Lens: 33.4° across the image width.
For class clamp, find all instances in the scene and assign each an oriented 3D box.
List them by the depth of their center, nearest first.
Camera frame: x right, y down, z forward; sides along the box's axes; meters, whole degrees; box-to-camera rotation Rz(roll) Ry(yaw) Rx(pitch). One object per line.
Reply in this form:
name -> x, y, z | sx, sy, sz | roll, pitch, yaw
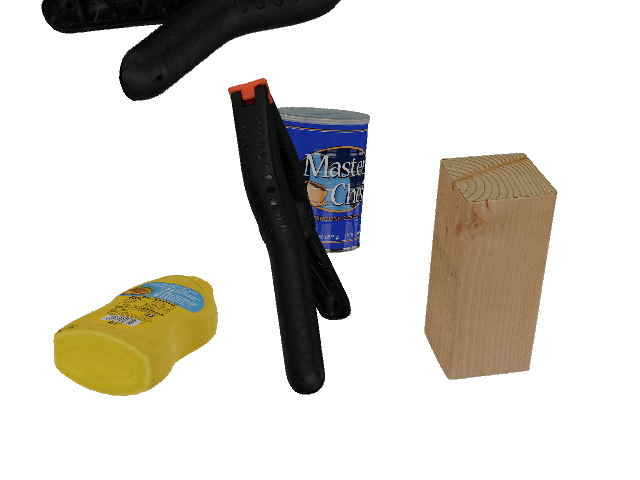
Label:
clamp -> -0.048, -0.120, 0.545 | 0.171, 0.039, 0.120 | -20, 44, -13
clamp -> -0.021, -0.010, 0.763 | 0.036, 0.210, 0.164 | -14, 5, 11

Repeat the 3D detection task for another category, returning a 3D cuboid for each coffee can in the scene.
coffee can -> -0.004, -0.066, 1.134 | 0.103, 0.140, 0.103 | 4, 12, -1

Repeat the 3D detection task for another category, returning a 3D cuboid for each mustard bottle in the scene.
mustard bottle -> -0.147, 0.074, 0.954 | 0.096, 0.058, 0.191 | 9, 20, 20

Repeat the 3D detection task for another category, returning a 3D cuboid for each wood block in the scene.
wood block -> 0.164, 0.027, 1.062 | 0.090, 0.206, 0.090 | -5, 31, -11
